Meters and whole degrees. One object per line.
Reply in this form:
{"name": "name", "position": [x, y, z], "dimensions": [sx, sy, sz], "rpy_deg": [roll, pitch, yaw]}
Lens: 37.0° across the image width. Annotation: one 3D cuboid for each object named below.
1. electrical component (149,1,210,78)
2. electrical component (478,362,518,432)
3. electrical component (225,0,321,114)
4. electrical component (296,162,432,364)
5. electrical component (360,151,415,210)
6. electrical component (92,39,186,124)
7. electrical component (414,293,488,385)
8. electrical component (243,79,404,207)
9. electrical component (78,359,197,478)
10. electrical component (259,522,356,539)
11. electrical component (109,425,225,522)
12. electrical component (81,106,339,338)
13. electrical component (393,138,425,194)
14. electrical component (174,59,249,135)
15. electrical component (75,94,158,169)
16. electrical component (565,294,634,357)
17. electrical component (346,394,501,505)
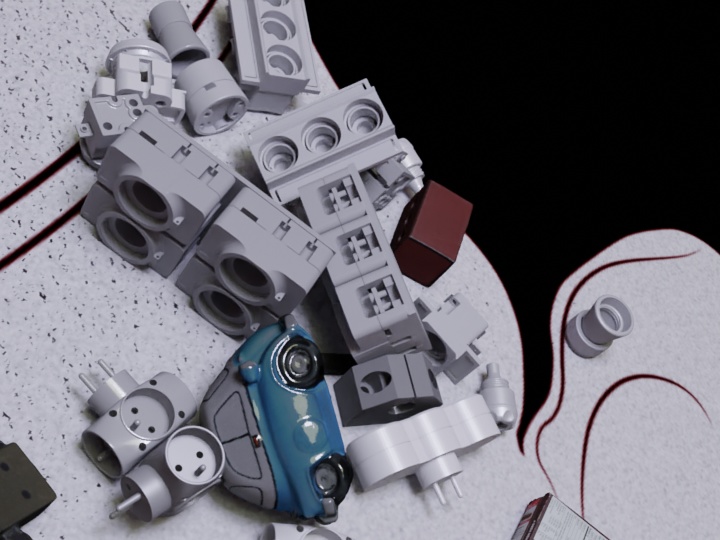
{"name": "electrical component", "position": [-0.171, -0.216, 0.998], "dimensions": [0.044, 0.044, 0.065], "rpy_deg": [-9, 62, -33]}
{"name": "electrical component", "position": [0.121, 0.112, 0.962], "dimensions": [0.035, 0.035, 0.061], "rpy_deg": [13, 54, -22]}
{"name": "electrical component", "position": [-0.088, -0.215, 1.027], "dimensions": [0.079, 0.063, 0.121], "rpy_deg": [4, 60, -27]}
{"name": "electrical component", "position": [0.000, 0.000, 0.915], "dimensions": [0.062, 0.089, 0.150], "rpy_deg": [-23, 64, 3]}
{"name": "electrical component", "position": [0.014, -0.094, 1.016], "dimensions": [0.055, 0.066, 0.048], "rpy_deg": [49, 12, 16]}
{"name": "electrical component", "position": [-0.194, -0.164, 0.942], "dimensions": [0.078, 0.058, 0.057], "rpy_deg": [7, 62, -25]}
{"name": "electrical component", "position": [0.078, 0.057, 0.968], "dimensions": [0.081, 0.042, 0.064], "rpy_deg": [49, 47, 5]}
{"name": "electrical component", "position": [-0.032, -0.108, 0.963], "dimensions": [0.121, 0.063, 0.078], "rpy_deg": [-24, 72, -4]}
{"name": "electrical component", "position": [-0.175, 0.101, 0.798], "dimensions": [0.079, 0.044, 0.077], "rpy_deg": [47, 51, 4]}
{"name": "electrical component", "position": [-0.037, 0.233, 0.794], "dimensions": [0.077, 0.044, 0.079], "rpy_deg": [18, 55, -19]}
{"name": "electrical component", "position": [-0.142, 0.153, 0.763], "dimensions": [0.079, 0.077, 0.044], "rpy_deg": [-29, 78, -37]}
{"name": "electrical component", "position": [-0.126, -0.028, 0.865], "dimensions": [0.186, 0.105, 0.060], "rpy_deg": [37, 51, -4]}
{"name": "electrical component", "position": [0.046, -0.096, 1.047], "dimensions": [0.035, 0.035, 0.061], "rpy_deg": [-24, 77, -37]}
{"name": "electrical component", "position": [-0.136, -0.157, 0.972], "dimensions": [0.055, 0.055, 0.047], "rpy_deg": [-18, 68, -36]}
{"name": "electrical component", "position": [-0.208, -0.115, 0.904], "dimensions": [0.066, 0.055, 0.048], "rpy_deg": [-13, 69, -34]}
{"name": "electrical component", "position": [0.231, 0.055, 1.043], "dimensions": [0.045, 0.055, 0.045], "rpy_deg": [14, 56, -21]}
{"name": "electrical component", "position": [0.061, 0.157, 0.889], "dimensions": [0.138, 0.052, 0.073], "rpy_deg": [-13, 69, -34]}
